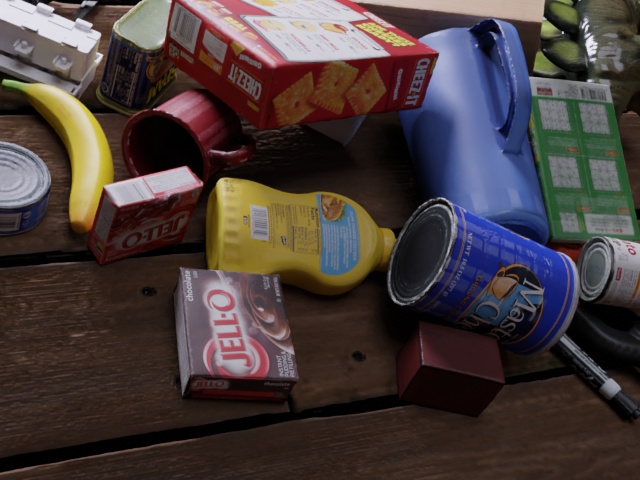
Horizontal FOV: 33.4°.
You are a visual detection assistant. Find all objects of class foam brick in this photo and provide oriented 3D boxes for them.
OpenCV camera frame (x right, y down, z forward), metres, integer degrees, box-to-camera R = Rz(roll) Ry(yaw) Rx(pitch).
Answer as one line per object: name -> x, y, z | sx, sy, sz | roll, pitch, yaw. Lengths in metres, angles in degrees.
foam brick -> 0.112, 0.112, 0.927 | 0.078, 0.051, 0.053 | 14, 41, -12

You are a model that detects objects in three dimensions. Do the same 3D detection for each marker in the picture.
marker -> 0.255, 0.123, 1.008 | 0.020, 0.020, 0.121 | -25, 61, -41

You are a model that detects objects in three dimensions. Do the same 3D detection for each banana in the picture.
banana -> -0.228, -0.083, 0.980 | 0.069, 0.037, 0.198 | -20, 56, -22

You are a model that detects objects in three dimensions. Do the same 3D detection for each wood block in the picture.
wood block -> 0.138, -0.251, 1.171 | 0.206, 0.090, 0.090 | 8, 59, 8

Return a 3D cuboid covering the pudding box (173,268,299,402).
pudding box -> -0.072, 0.078, 0.883 | 0.090, 0.039, 0.113 | 6, 45, -21

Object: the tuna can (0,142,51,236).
tuna can -> -0.275, -0.045, 0.917 | 0.086, 0.034, 0.086 | 13, 43, -13

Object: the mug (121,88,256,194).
mug -> -0.114, -0.090, 0.992 | 0.117, 0.093, 0.081 | 8, 30, 25

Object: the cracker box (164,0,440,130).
cracker box -> -0.018, -0.179, 1.035 | 0.213, 0.072, 0.164 | -12, 40, -41

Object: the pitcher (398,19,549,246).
pitcher -> 0.158, -0.095, 1.080 | 0.145, 0.149, 0.243 | -17, 55, 12

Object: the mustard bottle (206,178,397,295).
mustard bottle -> -0.007, 0.001, 0.976 | 0.191, 0.058, 0.096 | 6, 63, -20

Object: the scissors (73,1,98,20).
scissors -> -0.220, -0.295, 1.216 | 0.096, 0.016, 0.201 | 12, 43, -14

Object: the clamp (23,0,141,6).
clamp -> -0.310, -0.285, 1.143 | 0.209, 0.036, 0.165 | -22, 52, -34

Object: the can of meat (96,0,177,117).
can of meat -> -0.176, -0.187, 1.074 | 0.057, 0.084, 0.102 | 27, 41, 3

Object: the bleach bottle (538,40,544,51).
bleach bottle -> 0.171, -0.302, 1.378 | 0.251, 0.068, 0.102 | 22, 44, 1

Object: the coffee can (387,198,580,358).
coffee can -> 0.146, 0.035, 0.957 | 0.140, 0.103, 0.103 | 23, 39, -22

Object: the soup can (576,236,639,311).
soup can -> 0.310, 0.037, 1.043 | 0.102, 0.069, 0.068 | 11, 43, -16

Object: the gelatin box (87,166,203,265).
gelatin box -> -0.151, -0.021, 0.923 | 0.089, 0.073, 0.030 | -18, 58, -39

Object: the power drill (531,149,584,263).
power drill -> 0.301, -0.022, 1.153 | 0.184, 0.057, 0.187 | 12, 42, -19

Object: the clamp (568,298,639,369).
clamp -> 0.318, 0.098, 1.051 | 0.171, 0.039, 0.120 | 33, 28, 12
